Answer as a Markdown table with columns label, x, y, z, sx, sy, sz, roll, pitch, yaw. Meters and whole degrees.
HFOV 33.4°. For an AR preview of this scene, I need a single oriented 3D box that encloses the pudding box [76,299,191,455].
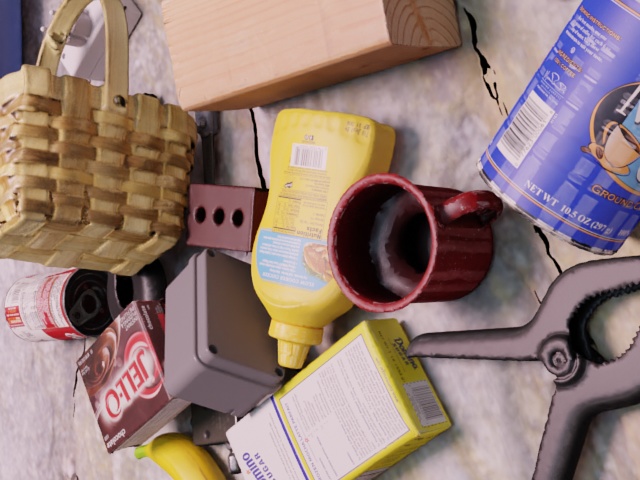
| label | x | y | z | sx | sy | sz | roll | pitch | yaw |
| --- | --- | --- | --- | --- | --- | --- | --- | --- | --- |
| pudding box | -0.153 | 0.114 | 0.892 | 0.114 | 0.039 | 0.090 | -44 | 61 | 41 |

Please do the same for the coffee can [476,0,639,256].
| label | x | y | z | sx | sy | sz | roll | pitch | yaw |
| --- | --- | --- | --- | --- | --- | --- | --- | --- | --- |
| coffee can | 0.172 | -0.076 | 0.629 | 0.103 | 0.102 | 0.140 | 46 | 118 | 32 |

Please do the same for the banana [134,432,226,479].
| label | x | y | z | sx | sy | sz | roll | pitch | yaw |
| --- | --- | --- | --- | --- | --- | --- | --- | --- | --- |
| banana | -0.094 | 0.230 | 0.901 | 0.198 | 0.037 | 0.070 | 51 | 139 | 31 |

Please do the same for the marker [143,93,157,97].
| label | x | y | z | sx | sy | sz | roll | pitch | yaw |
| --- | --- | --- | --- | --- | --- | --- | --- | --- | --- |
| marker | -0.189 | -0.098 | 1.000 | 0.121 | 0.020 | 0.020 | -39 | 65 | 33 |

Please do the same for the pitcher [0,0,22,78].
| label | x | y | z | sx | sy | sz | roll | pitch | yaw |
| --- | --- | --- | --- | --- | --- | --- | --- | --- | --- |
| pitcher | -0.374 | -0.180 | 1.095 | 0.149 | 0.144 | 0.243 | 174 | 93 | -75 |

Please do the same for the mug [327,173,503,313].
| label | x | y | z | sx | sy | sz | roll | pitch | yaw |
| --- | --- | --- | --- | --- | --- | --- | --- | --- | --- |
| mug | 0.073 | -0.003 | 0.727 | 0.117 | 0.081 | 0.093 | -35 | 67 | 35 |

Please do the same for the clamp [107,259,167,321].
| label | x | y | z | sx | sy | sz | roll | pitch | yaw |
| --- | --- | --- | --- | --- | --- | --- | --- | --- | --- |
| clamp | -0.162 | 0.081 | 0.959 | 0.120 | 0.039 | 0.171 | -43 | 54 | 33 |

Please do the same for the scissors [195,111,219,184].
| label | x | y | z | sx | sy | sz | roll | pitch | yaw |
| --- | --- | --- | --- | --- | --- | --- | --- | --- | --- |
| scissors | -0.085 | -0.113 | 0.912 | 0.096 | 0.016 | 0.202 | -26 | 72 | 38 |

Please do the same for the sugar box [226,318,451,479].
| label | x | y | z | sx | sy | sz | roll | pitch | yaw |
| --- | --- | --- | --- | --- | --- | --- | --- | --- | --- |
| sugar box | 0.009 | 0.143 | 0.806 | 0.176 | 0.048 | 0.093 | -43 | 62 | 36 |

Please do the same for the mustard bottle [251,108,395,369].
| label | x | y | z | sx | sy | sz | roll | pitch | yaw |
| --- | --- | --- | --- | --- | --- | --- | --- | --- | --- |
| mustard bottle | -0.005 | 0.001 | 0.799 | 0.096 | 0.058 | 0.191 | 11 | 90 | 35 |

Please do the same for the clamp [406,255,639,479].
| label | x | y | z | sx | sy | sz | roll | pitch | yaw |
| --- | --- | --- | --- | --- | --- | --- | --- | --- | --- |
| clamp | 0.152 | 0.073 | 0.686 | 0.210 | 0.036 | 0.165 | -53 | 57 | 24 |

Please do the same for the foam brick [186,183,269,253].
| label | x | y | z | sx | sy | sz | roll | pitch | yaw |
| --- | --- | --- | --- | --- | --- | --- | --- | --- | --- |
| foam brick | -0.065 | -0.018 | 0.868 | 0.078 | 0.051 | 0.053 | 5 | 92 | 41 |

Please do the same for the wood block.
| label | x | y | z | sx | sy | sz | roll | pitch | yaw |
| --- | --- | --- | --- | --- | --- | --- | --- | --- | --- |
| wood block | -0.012 | -0.161 | 0.792 | 0.207 | 0.090 | 0.091 | -10 | 91 | 41 |

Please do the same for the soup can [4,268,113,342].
| label | x | y | z | sx | sy | sz | roll | pitch | yaw |
| --- | --- | --- | --- | --- | --- | --- | --- | --- | --- |
| soup can | -0.244 | 0.062 | 1.012 | 0.102 | 0.068 | 0.068 | -9 | 83 | 41 |
